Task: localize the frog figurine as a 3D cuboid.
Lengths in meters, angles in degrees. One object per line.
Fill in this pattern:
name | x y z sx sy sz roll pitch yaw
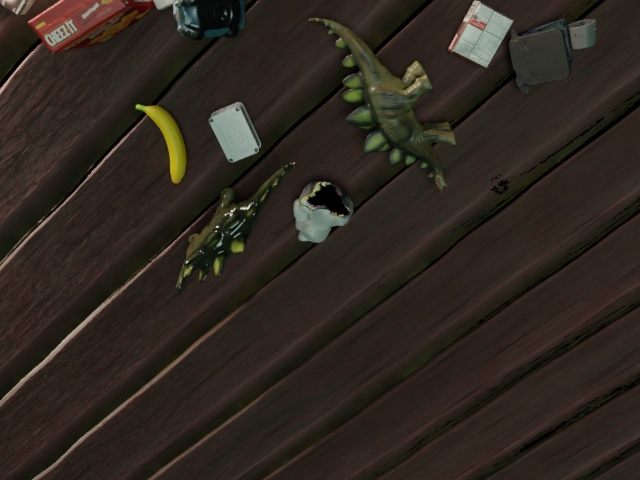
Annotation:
frog figurine | 0.004 -0.062 1.228 0.137 0.125 0.156 0 152 -11
